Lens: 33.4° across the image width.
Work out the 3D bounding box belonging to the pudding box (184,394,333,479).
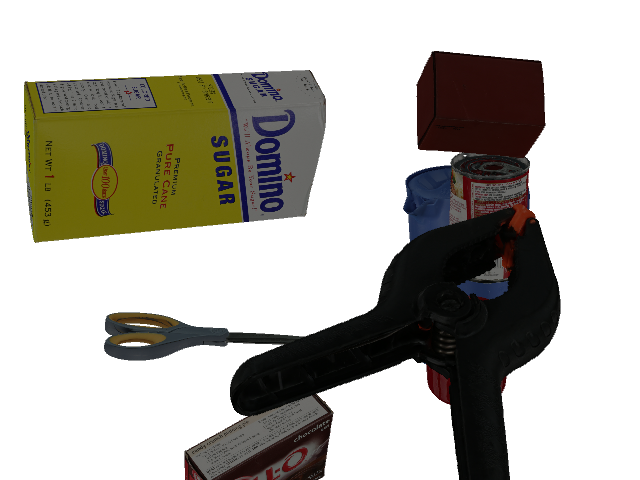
[{"bbox_3d":[-0.047,0.168,0.799,0.113,0.090,0.039,-28,56,-28],"label":"pudding box"}]

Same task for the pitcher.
[{"bbox_3d":[0.181,0.033,1.312,0.149,0.243,0.145,1,22,9],"label":"pitcher"}]

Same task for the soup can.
[{"bbox_3d":[0.148,-0.021,0.939,0.068,0.102,0.068,-2,24,1],"label":"soup can"}]

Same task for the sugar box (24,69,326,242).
[{"bbox_3d":[-0.088,-0.052,0.650,0.176,0.093,0.048,-5,43,-19],"label":"sugar box"}]

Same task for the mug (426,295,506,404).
[{"bbox_3d":[0.153,0.109,1.097,0.093,0.081,0.117,10,36,23],"label":"mug"}]

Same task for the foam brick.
[{"bbox_3d":[0.109,-0.092,0.730,0.078,0.051,0.053,5,-21,-7],"label":"foam brick"}]

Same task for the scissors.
[{"bbox_3d":[-0.107,0.093,0.967,0.202,0.016,0.096,7,18,12],"label":"scissors"}]

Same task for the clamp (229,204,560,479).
[{"bbox_3d":[0.059,0.046,0.452,0.120,0.039,0.171,35,54,23],"label":"clamp"}]
